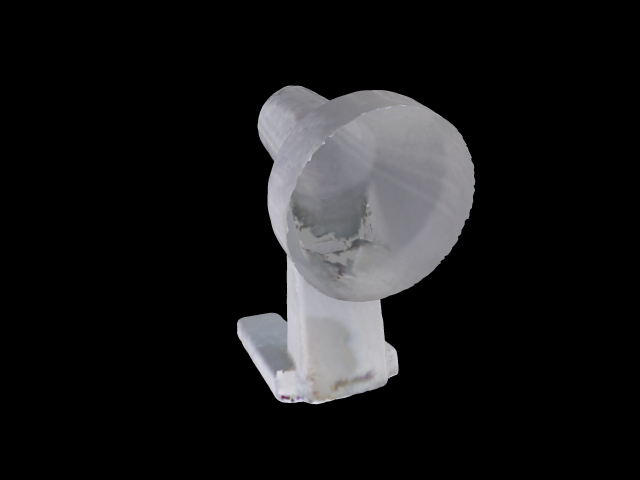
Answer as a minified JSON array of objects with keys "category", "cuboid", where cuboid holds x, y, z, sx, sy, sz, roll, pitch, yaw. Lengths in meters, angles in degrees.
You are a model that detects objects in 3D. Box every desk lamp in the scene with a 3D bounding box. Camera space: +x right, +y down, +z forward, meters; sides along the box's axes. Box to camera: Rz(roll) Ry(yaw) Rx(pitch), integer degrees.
[{"category":"desk lamp","cuboid":[0.004,0.001,0.400,0.118,0.213,0.202,-6,15,-23]}]
